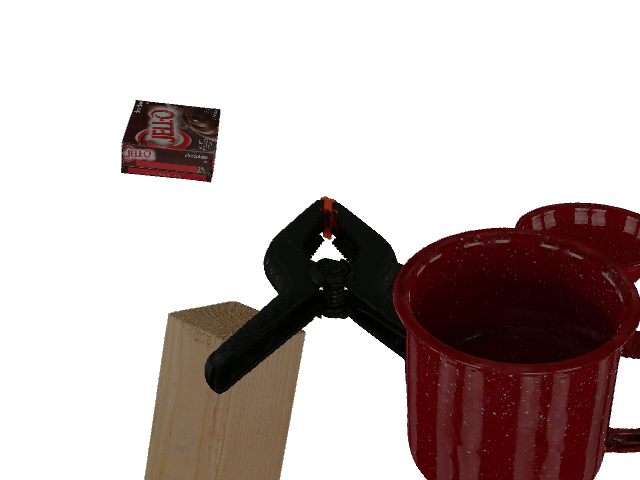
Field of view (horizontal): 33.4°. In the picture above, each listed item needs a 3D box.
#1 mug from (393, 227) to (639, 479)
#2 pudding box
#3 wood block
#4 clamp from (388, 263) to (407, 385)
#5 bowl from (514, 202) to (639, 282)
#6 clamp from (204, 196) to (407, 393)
[{"bbox_3d":[0.087,0.055,0.424,0.117,0.081,0.093,7,34,14],"label":"mug"},{"bbox_3d":[-0.149,-0.101,1.072,0.090,0.039,0.113,6,27,-6],"label":"pudding box"},{"bbox_3d":[-0.090,0.169,0.951,0.090,0.206,0.090,20,17,35],"label":"wood block"},{"bbox_3d":[0.115,0.080,1.067,0.120,0.039,0.171,-3,43,-23],"label":"clamp"},{"bbox_3d":[0.292,0.015,1.164,0.162,0.055,0.162,-1,27,0],"label":"bowl"},{"bbox_3d":[0.018,0.037,0.729,0.164,0.036,0.210,5,33,3],"label":"clamp"}]
